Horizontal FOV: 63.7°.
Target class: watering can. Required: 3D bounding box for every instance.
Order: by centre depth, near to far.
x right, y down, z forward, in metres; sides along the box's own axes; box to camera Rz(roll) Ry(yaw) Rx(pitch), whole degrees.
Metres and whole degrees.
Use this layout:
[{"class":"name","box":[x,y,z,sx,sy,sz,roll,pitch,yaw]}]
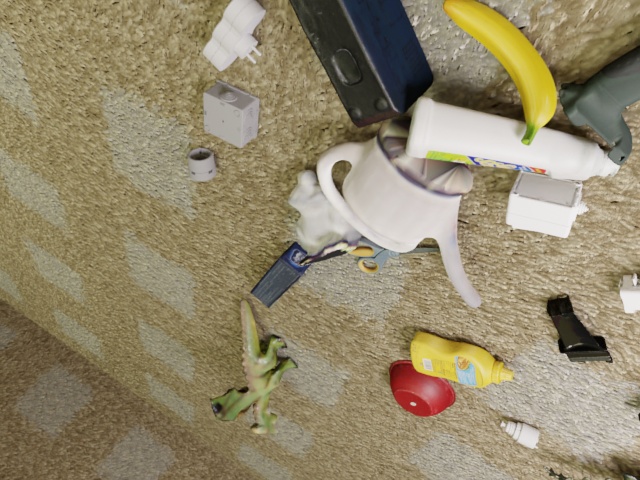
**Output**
[{"class":"watering can","box":[0.152,-0.046,0.783,0.348,0.106,0.219,37,141,3]}]

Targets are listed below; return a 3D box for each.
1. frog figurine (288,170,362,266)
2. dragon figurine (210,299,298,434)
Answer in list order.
[{"class":"frog figurine","box":[0.003,-0.047,0.932,0.135,0.123,0.161,-36,66,59]},{"class":"dragon figurine","box":[-0.192,0.372,1.372,0.122,0.247,0.402,5,133,41]}]
